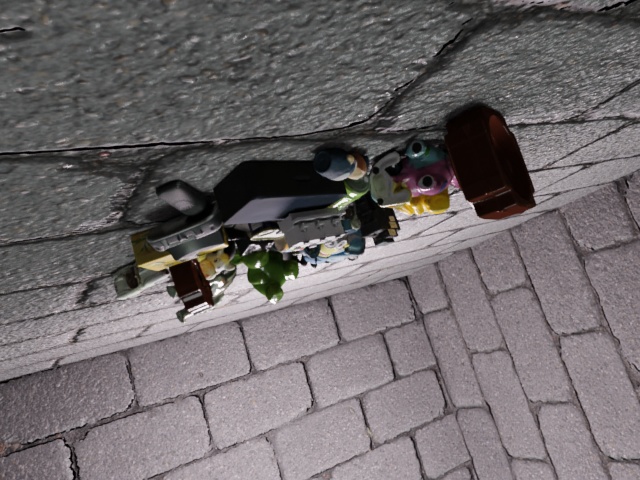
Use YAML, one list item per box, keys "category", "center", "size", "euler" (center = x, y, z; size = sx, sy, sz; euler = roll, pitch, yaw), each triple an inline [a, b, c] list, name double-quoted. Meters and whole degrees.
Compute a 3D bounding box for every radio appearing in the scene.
- category: "radio"
  center: [-0.073, -0.087, 1.002]
  size: [0.229, 0.073, 0.131]
  euler: [-6, 164, -42]

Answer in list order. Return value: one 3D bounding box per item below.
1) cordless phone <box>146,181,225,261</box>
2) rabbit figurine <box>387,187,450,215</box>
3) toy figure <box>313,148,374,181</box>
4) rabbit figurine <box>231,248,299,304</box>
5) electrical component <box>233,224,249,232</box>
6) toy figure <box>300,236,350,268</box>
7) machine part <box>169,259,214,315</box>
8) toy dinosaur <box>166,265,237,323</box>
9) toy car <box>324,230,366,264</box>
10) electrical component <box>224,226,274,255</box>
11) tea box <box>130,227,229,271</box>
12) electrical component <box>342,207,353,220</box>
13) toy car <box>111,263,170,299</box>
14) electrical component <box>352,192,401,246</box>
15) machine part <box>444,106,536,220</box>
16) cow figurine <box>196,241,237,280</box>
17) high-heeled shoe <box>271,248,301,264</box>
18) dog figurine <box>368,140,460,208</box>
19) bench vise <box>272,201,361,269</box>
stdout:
- category: "cordless phone"
  center: [-0.262, -0.041, 0.962]
  size: [0.147, 0.089, 0.184]
  euler: [-19, 157, 9]
- category: "rabbit figurine"
  center: [0.213, -0.117, 1.276]
  size: [0.173, 0.121, 0.162]
  euler: [-4, 178, 0]
- category: "toy figure"
  center: [0.046, -0.138, 0.991]
  size: [0.064, 0.057, 0.154]
  euler: [20, -166, 33]
- category: "rabbit figurine"
  center: [-0.145, 0.048, 1.326]
  size: [0.121, 0.159, 0.170]
  euler: [-47, 148, -15]
- category: "electrical component"
  center: [-0.157, -0.038, 1.144]
  size: [0.094, 0.021, 0.063]
  euler: [16, 158, -18]
- category: "toy figure"
  center: [0.005, 0.010, 1.490]
  size: [0.082, 0.089, 0.180]
  euler: [-15, 162, -39]
- category: "machine part"
  center: [-0.297, 0.087, 1.243]
  size: [0.056, 0.179, 0.179]
  euler: [-19, 169, -4]
- category: "toy dinosaur"
  center: [-0.299, 0.104, 1.477]
  size: [0.405, 0.131, 0.192]
  euler: [-38, 175, 40]
- category: "toy car"
  center: [0.048, 0.003, 1.580]
  size: [0.162, 0.109, 0.102]
  euler: [-11, 148, 28]
- category: "electrical component"
  center: [-0.168, -0.007, 1.206]
  size: [0.119, 0.075, 0.047]
  euler: [-13, 154, -43]
- category: "tea box"
  center: [-0.287, 0.004, 1.108]
  size: [0.170, 0.068, 0.098]
  euler: [-20, 168, 6]
- category: "electrical component"
  center: [0.095, -0.063, 1.438]
  size: [0.078, 0.045, 0.102]
  euler: [-25, 167, 25]
- category: "toy car"
  center: [-0.420, 0.083, 1.261]
  size: [0.202, 0.073, 0.056]
  euler: [-26, 167, 35]
- category: "electrical component"
  center: [0.144, -0.051, 1.347]
  size: [0.058, 0.134, 0.115]
  euler: [-27, 164, 34]
- category: "machine part"
  center: [0.325, -0.141, 1.025]
  size: [0.087, 0.201, 0.201]
  euler: [-22, 168, 33]
- category: "cow figurine"
  center: [-0.225, 0.035, 1.203]
  size: [0.098, 0.068, 0.167]
  euler: [-23, -157, -5]
- category: "high-heeled shoe"
  center: [-0.158, 0.039, 1.551]
  size: [0.248, 0.086, 0.145]
  euler: [13, -178, -37]
- category: "dog figurine"
  center: [0.225, -0.138, 1.137]
  size: [0.192, 0.108, 0.219]
  euler: [-24, 171, 35]
- category: "bench vise"
  center: [-0.004, -0.015, 1.320]
  size: [0.241, 0.129, 0.223]
  euler: [-13, 167, 24]
